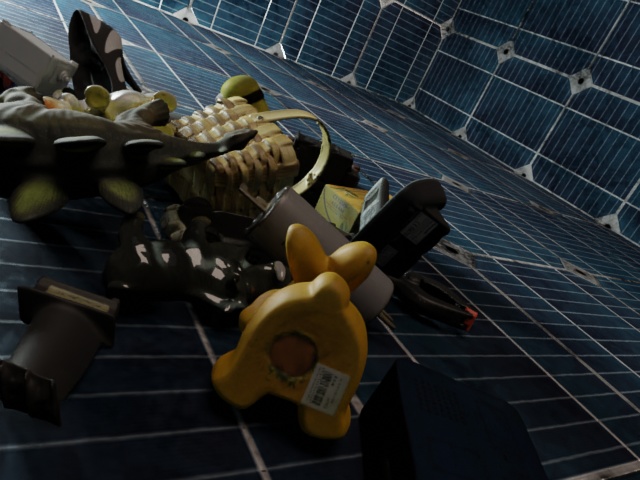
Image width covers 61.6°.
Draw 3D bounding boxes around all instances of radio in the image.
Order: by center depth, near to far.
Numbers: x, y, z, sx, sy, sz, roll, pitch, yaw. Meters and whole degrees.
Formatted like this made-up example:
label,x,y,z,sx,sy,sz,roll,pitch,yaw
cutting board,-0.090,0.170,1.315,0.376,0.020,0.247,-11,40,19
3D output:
label,x,y,z,sx,sy,sz,roll,pitch,yaw
radio,0.108,0.198,0.400,0.131,0.073,0.230,23,23,-9

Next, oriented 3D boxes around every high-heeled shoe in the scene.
label,x,y,z,sx,sy,sz,roll,pitch,yaw
high-heeled shoe,-0.329,-0.220,0.742,0.145,0.086,0.249,53,28,-31

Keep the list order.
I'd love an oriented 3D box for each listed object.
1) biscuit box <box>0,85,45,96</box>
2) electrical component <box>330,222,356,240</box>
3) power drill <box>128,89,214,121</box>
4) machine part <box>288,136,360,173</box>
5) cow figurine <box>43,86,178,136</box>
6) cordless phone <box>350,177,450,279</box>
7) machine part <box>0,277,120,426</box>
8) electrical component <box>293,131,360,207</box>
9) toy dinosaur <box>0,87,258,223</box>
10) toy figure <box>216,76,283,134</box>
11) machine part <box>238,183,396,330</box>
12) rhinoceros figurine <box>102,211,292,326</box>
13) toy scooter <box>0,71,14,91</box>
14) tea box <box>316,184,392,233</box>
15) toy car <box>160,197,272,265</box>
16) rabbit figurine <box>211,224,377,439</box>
label,x,y,z,sx,sy,sz,roll,pitch,yaw
biscuit box,-0.385,-0.164,0.711,0.063,0.059,0.203,18,23,-16
electrical component,-0.002,-0.002,0.772,0.078,0.045,0.102,29,21,20
power drill,-0.276,-0.216,0.925,0.207,0.086,0.232,11,27,-42
machine part,-0.004,-0.162,1.131,0.179,0.056,0.179,21,21,-8
cow figurine,-0.270,-0.157,0.666,0.167,0.068,0.098,-4,18,-28
cordless phone,0.108,-0.052,0.757,0.088,0.146,0.184,31,34,-16
machine part,-0.196,0.074,0.401,0.084,0.039,0.139,27,18,-20
electrical component,-0.001,-0.114,0.941,0.134,0.114,0.058,20,24,-9
toy dinosaur,-0.285,-0.086,0.517,0.471,0.104,0.199,-8,22,-20
toy figure,-0.121,-0.218,1.001,0.180,0.089,0.082,53,-13,-20
machine part,0.000,0.021,0.611,0.243,0.079,0.079,43,18,-13
rhinoceros figurine,-0.116,0.031,0.535,0.190,0.073,0.112,9,25,-35
toy scooter,-0.482,-0.220,0.717,0.135,0.075,0.184,20,19,-14
tea box,0.083,-0.037,0.918,0.169,0.068,0.098,4,29,-45
toy car,-0.095,0.000,0.658,0.201,0.056,0.074,11,33,-30
rabbit figurine,-0.016,0.069,0.490,0.122,0.162,0.173,13,4,2
